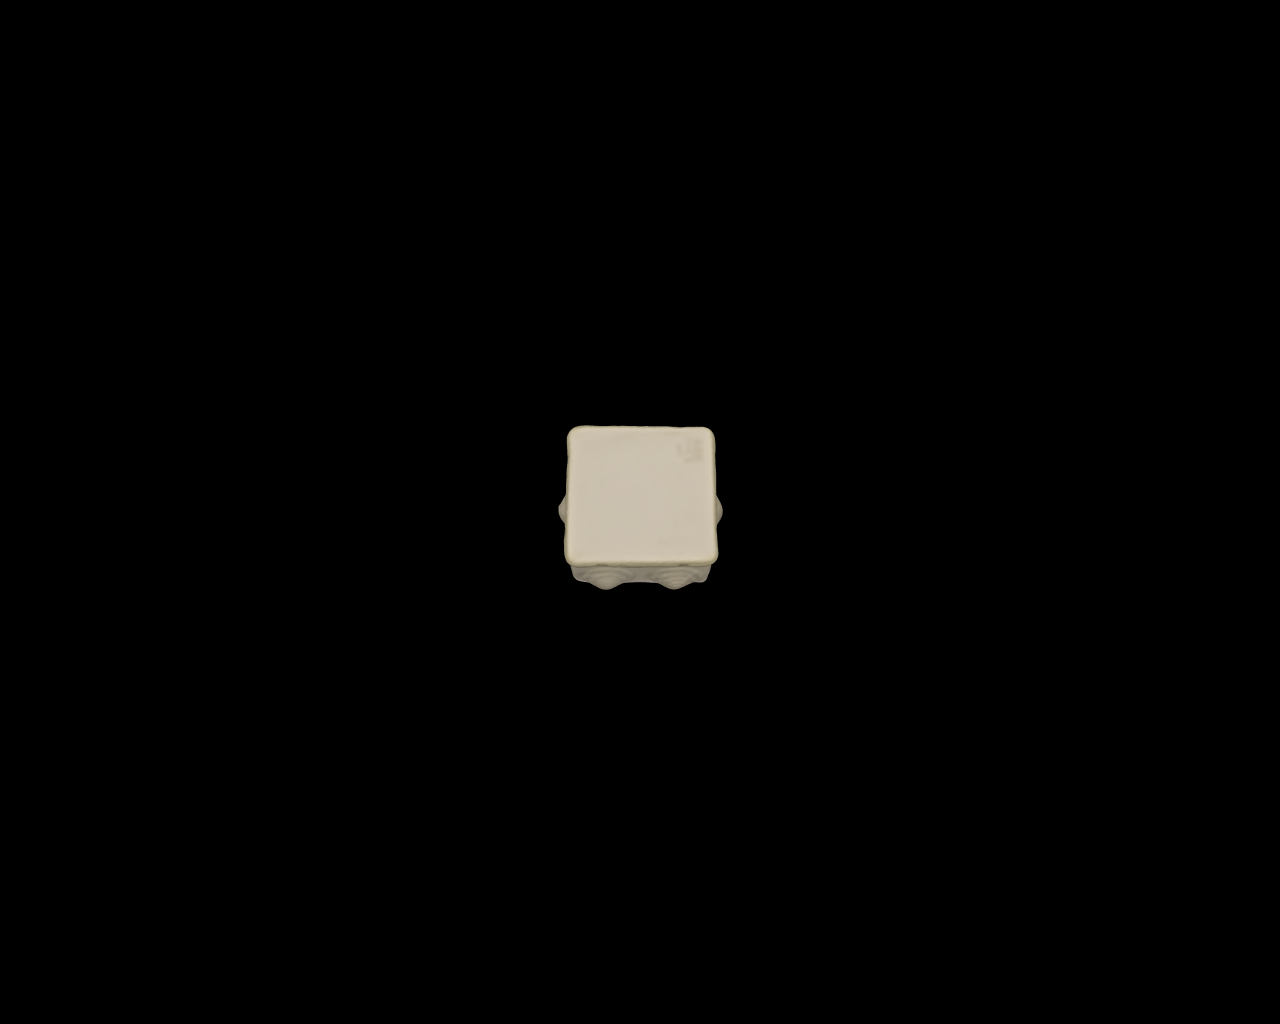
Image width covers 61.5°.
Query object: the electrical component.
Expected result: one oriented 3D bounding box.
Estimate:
[{"bbox_3d":[0.001,-0.003,0.650,0.100,0.100,0.048,0,-21,0],"label":"electrical component"}]
